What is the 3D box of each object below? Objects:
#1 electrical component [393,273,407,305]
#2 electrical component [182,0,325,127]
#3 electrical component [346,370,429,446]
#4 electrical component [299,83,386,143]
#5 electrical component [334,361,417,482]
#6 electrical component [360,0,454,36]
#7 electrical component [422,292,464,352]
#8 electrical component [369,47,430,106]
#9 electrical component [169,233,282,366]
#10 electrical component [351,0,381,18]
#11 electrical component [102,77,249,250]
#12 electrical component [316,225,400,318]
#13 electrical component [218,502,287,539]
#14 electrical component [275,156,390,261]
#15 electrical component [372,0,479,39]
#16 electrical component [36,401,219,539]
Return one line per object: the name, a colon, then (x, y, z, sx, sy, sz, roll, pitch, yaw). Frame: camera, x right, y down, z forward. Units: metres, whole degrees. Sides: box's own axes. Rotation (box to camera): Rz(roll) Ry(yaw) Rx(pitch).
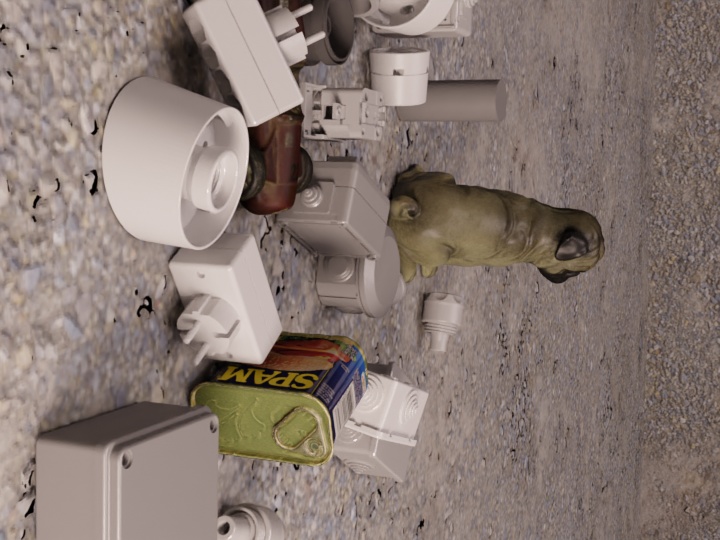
electrical component: (0.017, 0.018, 0.989, 0.061, 0.035, 0.035, -13, 105, -64)
electrical component: (-0.059, -0.145, 0.689, 0.076, 0.047, 0.083, -29, 104, -14)
electrical component: (0.001, 0.104, 0.880, 0.100, 0.100, 0.048, 31, 77, -65)
electrical component: (-0.016, -0.123, 0.850, 0.081, 0.064, 0.042, -8, 103, -66)
electrical component: (0.014, 0.137, 0.977, 0.099, 0.048, 0.099, 53, 46, -57)
electrical component: (0.036, -0.251, 0.919, 0.064, 0.099, 0.099, -20, 112, -59)
electrical component: (0.087, 0.056, 1.149, 0.043, 0.043, 0.062, 25, 72, -66)
electrical component: (0.036, -0.176, 0.980, 0.055, 0.055, 0.047, -37, 130, -62)
electrical component: (-0.095, 0.030, 0.704, 0.075, 0.047, 0.083, -61, 146, -46)
electrical component: (-0.019, -0.263, 0.836, 0.138, 0.052, 0.073, 41, 56, -62)
electrical component: (-0.111, -0.063, 0.661, 0.099, 0.064, 0.099, 16, 90, -74)
electrical component: (0.000, 0.000, 0.922, 0.080, 0.051, 0.080, 3, 90, -67)
electrical component: (-0.082, 0.186, 0.763, 0.062, 0.043, 0.043, 42, 55, -60)
electrical component: (-0.022, -0.052, 0.848, 0.096, 0.062, 0.061, 43, 54, -61)
electrical component: (0.066, -0.246, 0.985, 0.061, 0.096, 0.061, -12, 105, -68)
electrical component: (-0.132, 0.138, 0.619, 0.109, 0.056, 0.108, -11, 103, -67)
